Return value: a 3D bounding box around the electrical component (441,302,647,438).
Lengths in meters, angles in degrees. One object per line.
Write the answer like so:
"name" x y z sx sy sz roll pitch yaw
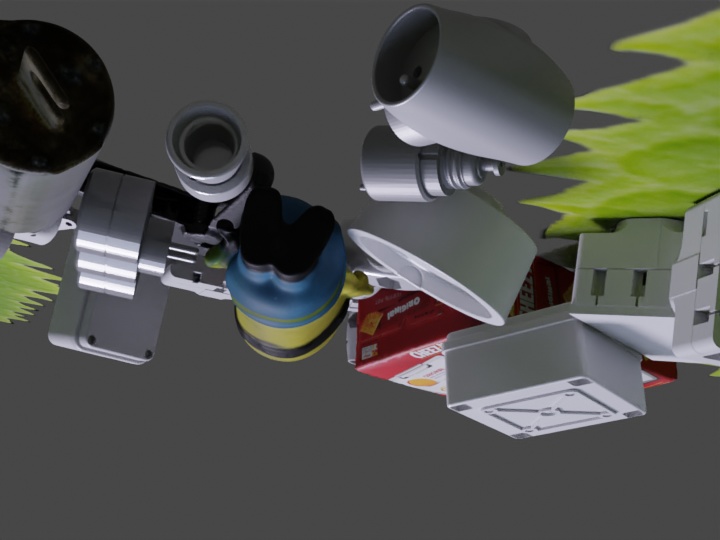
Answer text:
"electrical component" 0.131 0.074 0.757 0.109 0.056 0.109 -17 151 31

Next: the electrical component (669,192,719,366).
"electrical component" 0.208 0.007 0.597 0.050 0.089 0.055 11 168 -8

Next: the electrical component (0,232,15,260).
"electrical component" -0.289 -0.040 0.739 0.108 0.108 0.060 8 174 5

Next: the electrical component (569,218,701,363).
"electrical component" 0.213 0.018 0.712 0.089 0.061 0.150 1 165 36

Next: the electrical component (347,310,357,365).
"electrical component" 0.026 0.047 0.959 0.043 0.077 0.079 17 166 -29

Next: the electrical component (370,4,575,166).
"electrical component" 0.037 -0.075 0.461 0.077 0.044 0.079 18 165 -35

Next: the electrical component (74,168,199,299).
"electrical component" -0.141 -0.017 0.695 0.074 0.052 0.138 13 161 -10

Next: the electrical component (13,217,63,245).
"electrical component" -0.258 -0.051 0.806 0.079 0.043 0.077 -2 163 44

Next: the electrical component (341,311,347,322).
"electrical component" -0.044 0.028 1.006 0.081 0.043 0.043 -1 164 41

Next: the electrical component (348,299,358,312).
"electrical component" -0.016 0.013 0.915 0.055 0.048 0.066 3 169 -6

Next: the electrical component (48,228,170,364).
"electrical component" -0.212 0.019 0.931 0.057 0.113 0.078 2 166 44

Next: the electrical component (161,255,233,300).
"electrical component" -0.114 -0.005 0.889 0.089 0.050 0.056 13 168 -17

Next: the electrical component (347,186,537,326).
"electrical component" 0.054 -0.020 0.640 0.108 0.060 0.108 31 173 4

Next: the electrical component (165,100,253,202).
"electrical component" -0.083 -0.065 0.601 0.045 0.045 0.055 10 168 -1

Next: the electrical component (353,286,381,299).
"electrical component" 0.000 0.000 0.841 0.043 0.043 0.081 10 168 -4

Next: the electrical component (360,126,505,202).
"electrical component" 0.037 -0.055 0.561 0.078 0.040 0.040 3 167 27

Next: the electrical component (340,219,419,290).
"electrical component" 0.022 -0.015 0.754 0.077 0.043 0.079 7 167 9
